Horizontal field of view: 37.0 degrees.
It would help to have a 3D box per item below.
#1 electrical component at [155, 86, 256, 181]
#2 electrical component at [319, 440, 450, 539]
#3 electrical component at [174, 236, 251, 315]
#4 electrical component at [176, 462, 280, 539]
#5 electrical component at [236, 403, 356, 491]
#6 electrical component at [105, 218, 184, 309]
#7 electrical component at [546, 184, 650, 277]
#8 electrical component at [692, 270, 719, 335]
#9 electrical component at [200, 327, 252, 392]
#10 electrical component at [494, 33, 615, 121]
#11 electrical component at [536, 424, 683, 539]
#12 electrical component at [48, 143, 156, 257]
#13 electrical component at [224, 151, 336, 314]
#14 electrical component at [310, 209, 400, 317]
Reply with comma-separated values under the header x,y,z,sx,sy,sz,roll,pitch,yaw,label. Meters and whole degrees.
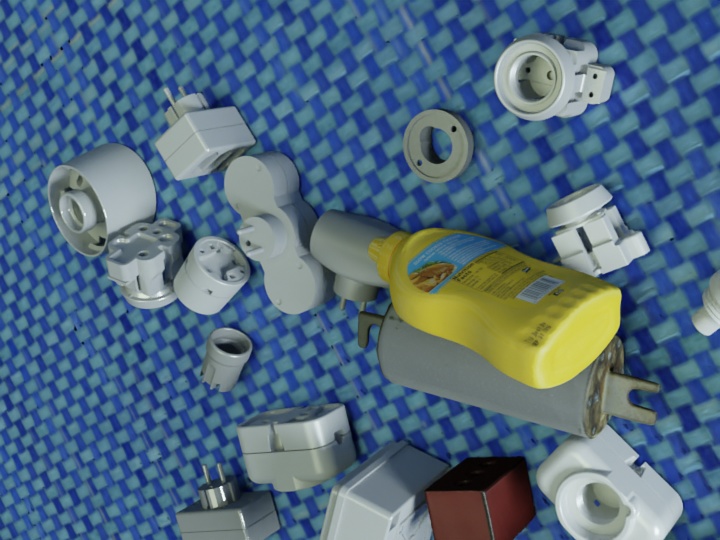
x,y,z,sx,sy,sz,roll,pitch,yaw,label
-0.140,-0.123,0.910,0.047,0.066,0.076,-36,82,34,electrical component
0.017,0.208,0.866,0.056,0.109,0.108,23,113,24,electrical component
-0.132,0.006,0.945,0.055,0.055,0.047,50,126,13,electrical component
-0.128,0.215,0.998,0.083,0.047,0.075,-12,95,35,electrical component
-0.054,0.154,0.931,0.095,0.054,0.059,-10,96,34,electrical component
-0.191,-0.002,0.973,0.058,0.078,0.057,18,130,28,electrical component
0.161,-0.027,0.753,0.066,0.048,0.055,-24,96,35,electrical component
0.247,0.019,0.710,0.048,0.048,0.062,51,130,12,electrical component
-0.122,0.081,0.967,0.040,0.040,0.046,36,124,21,electrical component
0.128,-0.133,0.740,0.078,0.057,0.058,19,112,28,electrical component
0.179,0.163,0.779,0.095,0.059,0.053,45,121,15,electrical component
-0.244,-0.064,1.008,0.099,0.064,0.099,22,125,35,electrical component
-0.074,-0.029,0.886,0.052,0.074,0.138,-24,88,35,electrical component
0.000,0.000,0.864,0.077,0.043,0.079,22,113,27,electrical component
